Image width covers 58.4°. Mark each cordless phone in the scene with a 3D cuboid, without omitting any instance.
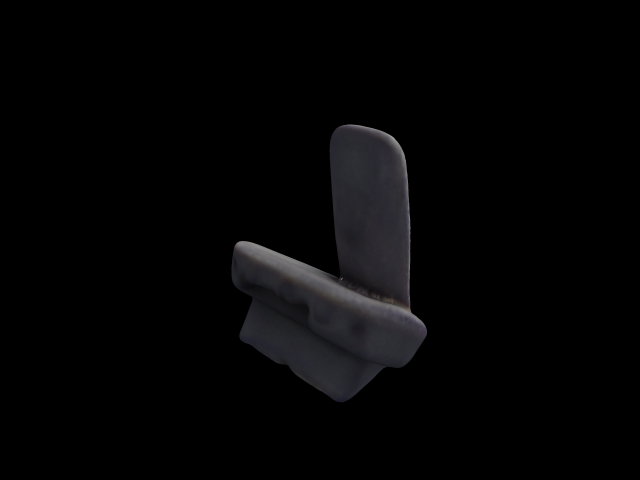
[{"bbox_3d":[0.004,0.001,0.400,0.147,0.185,0.094,19,34,31],"label":"cordless phone"}]
